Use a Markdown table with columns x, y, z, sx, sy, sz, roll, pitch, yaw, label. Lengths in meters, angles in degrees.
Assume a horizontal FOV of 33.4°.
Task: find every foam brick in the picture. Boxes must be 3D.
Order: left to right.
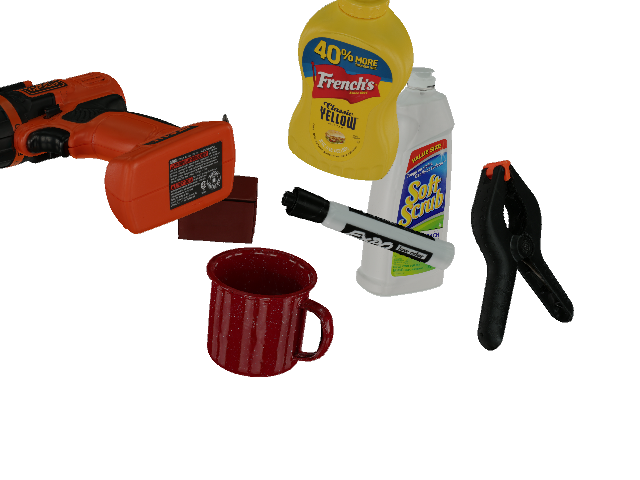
| x | y | z | sx | sy | sz | roll | pitch | yaw | label |
| --- | --- | --- | --- | --- | --- | --- | --- | --- | --- |
| -0.103 | -0.033 | 1.086 | 0.078 | 0.051 | 0.053 | 4 | 30 | 0 | foam brick |

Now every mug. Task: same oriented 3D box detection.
| x | y | z | sx | sy | sz | roll | pitch | yaw | label |
| --- | --- | --- | --- | --- | --- | --- | --- | --- | --- |
| -0.042 | 0.065 | 0.899 | 0.117 | 0.081 | 0.093 | 17 | 26 | 21 | mug |

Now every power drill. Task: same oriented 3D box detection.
| x | y | z | sx | sy | sz | roll | pitch | yaw | label |
| --- | --- | --- | --- | --- | --- | --- | --- | --- | --- |
| -0.166 | -0.063 | 0.725 | 0.188 | 0.057 | 0.184 | 22 | 34 | 33 | power drill |

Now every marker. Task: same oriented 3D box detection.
| x | y | z | sx | sy | sz | roll | pitch | yaw | label |
| --- | --- | --- | --- | --- | --- | --- | --- | --- | --- |
| 0.031 | -0.008 | 0.687 | 0.121 | 0.020 | 0.020 | 20 | -7 | -20 | marker |

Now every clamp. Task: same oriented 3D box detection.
| x | y | z | sx | sy | sz | roll | pitch | yaw | label |
| --- | --- | --- | --- | --- | --- | --- | --- | --- | --- |
| 0.172 | 0.016 | 0.983 | 0.120 | 0.171 | 0.039 | -26 | 8 | -42 | clamp |

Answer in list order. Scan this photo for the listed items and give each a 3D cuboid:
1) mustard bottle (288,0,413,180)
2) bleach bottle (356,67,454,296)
| x | y | z | sx | sy | sz | roll | pitch | yaw | label |
| --- | --- | --- | --- | --- | --- | --- | --- | --- | --- |
| 0.028 | -0.143 | 0.895 | 0.096 | 0.192 | 0.058 | 21 | 45 | 13 | mustard bottle |
| 0.098 | -0.067 | 1.199 | 0.102 | 0.251 | 0.068 | -8 | 22 | -26 | bleach bottle |
